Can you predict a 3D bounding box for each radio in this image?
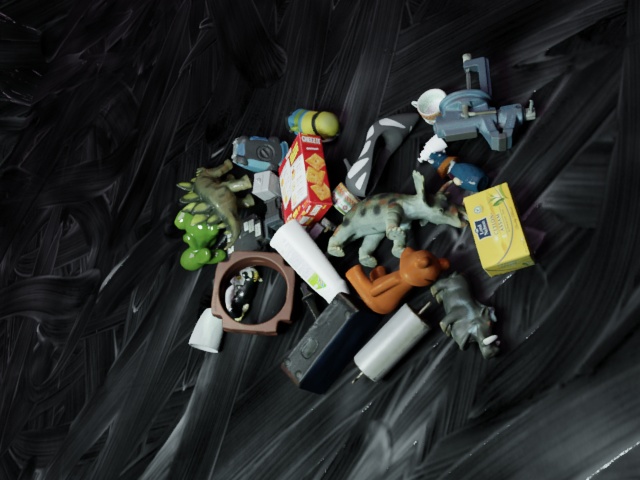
[{"bbox_3d":[0.024,0.229,1.196,0.073,0.131,0.229,39,94,35],"label":"radio"}]

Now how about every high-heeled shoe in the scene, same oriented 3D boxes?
[{"bbox_3d":[0.162,-0.209,1.306,0.249,0.086,0.145,-35,48,7],"label":"high-heeled shoe"}]

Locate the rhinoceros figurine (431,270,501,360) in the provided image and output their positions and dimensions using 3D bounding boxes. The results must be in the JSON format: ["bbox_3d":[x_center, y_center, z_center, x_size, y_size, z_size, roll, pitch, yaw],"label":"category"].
[{"bbox_3d":[0.299,0.154,1.090,0.112,0.073,0.190,-25,56,10],"label":"rhinoceros figurine"}]

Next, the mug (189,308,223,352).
[{"bbox_3d":[-0.299,0.241,1.448,0.109,0.081,0.107,-27,43,61],"label":"mug"}]

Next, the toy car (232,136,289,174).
[{"bbox_3d":[-0.175,-0.234,1.541,0.103,0.162,0.109,134,137,-69],"label":"toy car"}]

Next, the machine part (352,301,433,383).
[{"bbox_3d":[0.155,0.219,1.149,0.243,0.079,0.079,-49,52,8],"label":"machine part"}]

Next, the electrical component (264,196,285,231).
[{"bbox_3d":[-0.108,-0.050,1.443,0.048,0.074,0.119,-21,63,25],"label":"electrical component"}]

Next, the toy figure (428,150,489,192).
[{"bbox_3d":[0.308,-0.156,1.220,0.155,0.064,0.057,37,123,41],"label":"toy figure"}]

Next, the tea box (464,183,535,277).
[{"bbox_3d":[0.371,-0.021,1.114,0.098,0.068,0.170,-22,60,23],"label":"tea box"}]

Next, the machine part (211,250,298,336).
[{"bbox_3d":[-0.160,0.133,1.340,0.201,0.087,0.201,3,74,3],"label":"machine part"}]

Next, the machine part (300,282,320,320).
[{"bbox_3d":[-0.014,0.171,1.290,0.039,0.084,0.139,-21,68,-10],"label":"machine part"}]

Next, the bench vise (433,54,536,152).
[{"bbox_3d":[0.367,-0.320,1.217,0.224,0.128,0.240,-9,70,28],"label":"bench vise"}]

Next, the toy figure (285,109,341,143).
[{"bbox_3d":[-0.024,-0.321,1.492,0.180,0.089,0.082,24,90,35],"label":"toy figure"}]

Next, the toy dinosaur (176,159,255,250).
[{"bbox_3d":[-0.284,-0.110,1.495,0.198,0.104,0.472,-25,36,-18],"label":"toy dinosaur"}]

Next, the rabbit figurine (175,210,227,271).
[{"bbox_3d":[-0.344,0.015,1.566,0.159,0.121,0.170,26,104,32],"label":"rabbit figurine"}]

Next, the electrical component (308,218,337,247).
[{"bbox_3d":[-0.002,-0.005,1.350,0.045,0.078,0.102,38,86,23],"label":"electrical component"}]

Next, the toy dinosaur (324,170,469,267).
[{"bbox_3d":[0.137,-0.048,1.258,0.405,0.131,0.192,-10,48,39],"label":"toy dinosaur"}]

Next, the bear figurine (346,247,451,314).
[{"bbox_3d":[0.169,0.068,1.152,0.195,0.120,0.132,-51,53,34],"label":"bear figurine"}]

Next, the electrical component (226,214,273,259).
[{"bbox_3d":[-0.193,-0.003,1.488,0.134,0.058,0.115,-20,62,25],"label":"electrical component"}]

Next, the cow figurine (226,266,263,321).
[{"bbox_3d":[-0.207,0.128,1.433,0.098,0.068,0.167,34,94,33],"label":"cow figurine"}]
